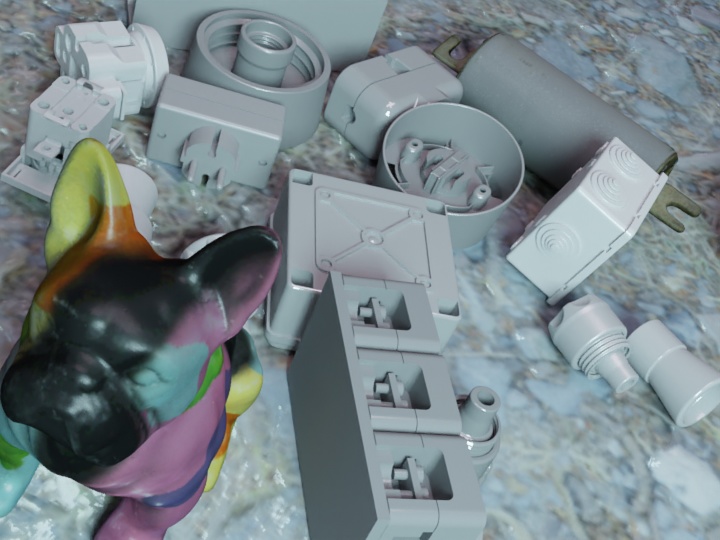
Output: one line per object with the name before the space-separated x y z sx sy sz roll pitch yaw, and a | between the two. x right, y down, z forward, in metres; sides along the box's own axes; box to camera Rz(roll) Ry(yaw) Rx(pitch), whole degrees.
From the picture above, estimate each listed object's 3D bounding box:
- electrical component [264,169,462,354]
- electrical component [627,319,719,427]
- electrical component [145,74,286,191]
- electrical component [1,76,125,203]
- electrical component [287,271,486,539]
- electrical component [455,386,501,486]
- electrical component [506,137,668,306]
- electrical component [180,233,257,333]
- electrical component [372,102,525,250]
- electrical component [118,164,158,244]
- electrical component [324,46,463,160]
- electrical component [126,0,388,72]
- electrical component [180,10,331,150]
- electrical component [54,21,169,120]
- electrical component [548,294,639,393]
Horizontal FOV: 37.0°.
electrical component | 0.000 0.000 0.662 0.109 0.056 0.108 12 43 -14
electrical component | 0.202 0.064 0.702 0.044 0.044 0.065 -12 48 -34
electrical component | -0.097 -0.079 0.707 0.083 0.047 0.075 15 42 -11
electrical component | -0.178 -0.079 0.657 0.042 0.063 0.081 25 41 -1
electrical component | 0.012 0.087 0.552 0.062 0.089 0.150 6 44 -19
electrical component | 0.058 0.089 0.591 0.048 0.062 0.048 13 43 -12
electrical component | 0.155 -0.035 0.740 0.048 0.099 0.099 42 43 1
electrical component | -0.078 0.013 0.623 0.048 0.048 0.062 1 53 -24
electrical component | 0.059 -0.064 0.750 0.099 0.064 0.099 13 43 -12
electrical component | -0.144 -0.029 0.634 0.045 0.045 0.055 11 43 -14
electrical component | 0.029 -0.123 0.805 0.095 0.053 0.059 -26 61 -41
electrical component | -0.076 -0.222 0.820 0.186 0.105 0.060 4 45 -21
electrical component | -0.073 -0.144 0.775 0.108 0.060 0.108 13 43 -12
electrical component | -0.165 -0.136 0.727 0.057 0.058 0.078 -13 53 -31
electrical component | 0.154 0.050 0.691 0.043 0.043 0.062 -11 53 -33
